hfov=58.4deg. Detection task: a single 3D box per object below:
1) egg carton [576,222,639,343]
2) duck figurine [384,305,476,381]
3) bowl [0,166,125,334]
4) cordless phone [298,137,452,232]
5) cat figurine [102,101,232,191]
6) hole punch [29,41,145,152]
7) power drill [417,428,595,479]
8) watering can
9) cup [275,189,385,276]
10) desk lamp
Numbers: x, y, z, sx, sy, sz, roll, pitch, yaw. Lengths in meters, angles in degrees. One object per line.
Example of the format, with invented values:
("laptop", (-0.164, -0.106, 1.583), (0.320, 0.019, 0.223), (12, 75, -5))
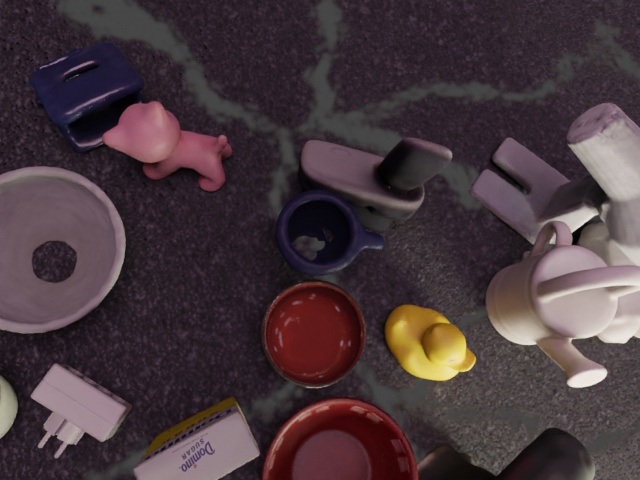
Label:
("egg carton", (0.373, 0.050, 0.704), (0.107, 0.069, 0.150), (-2, 77, -11))
("duck figurine", (0.125, 0.112, 0.635), (0.104, 0.086, 0.077), (38, 73, 1))
("bowl", (-0.282, 0.014, 0.589), (0.167, 0.074, 0.167), (2, 76, -10))
("cordless phone", (0.055, -0.083, 0.617), (0.147, 0.185, 0.094), (12, 75, -7))
("cat figurine", (-0.160, -0.108, 0.619), (0.128, 0.117, 0.067), (8, 75, -8))
("hole punch", (-0.256, -0.166, 0.629), (0.109, 0.091, 0.101), (-31, 84, -16))
("power drill", (0.138, 0.262, 0.537), (0.230, 0.208, 0.075), (-34, 84, -16))
("watering can", (0.269, 0.065, 0.616), (0.101, 0.194, 0.173), (-21, 81, -14))
("cup", (0.006, 0.002, 0.635), (0.118, 0.095, 0.092), (8, 75, -8))
("desk lamp", (0.308, -0.056, 0.643), (0.203, 0.213, 0.118), (36, 73, 0))
